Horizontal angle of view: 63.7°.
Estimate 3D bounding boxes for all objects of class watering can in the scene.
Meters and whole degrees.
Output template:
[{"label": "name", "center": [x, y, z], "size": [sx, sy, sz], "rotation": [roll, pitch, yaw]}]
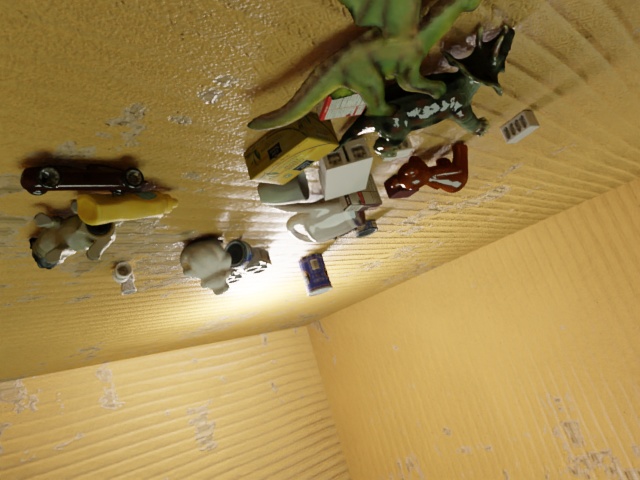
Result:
[{"label": "watering can", "center": [0.004, -0.070, 1.400], "size": [0.223, 0.106, 0.343], "rotation": [-22, 157, 10]}]

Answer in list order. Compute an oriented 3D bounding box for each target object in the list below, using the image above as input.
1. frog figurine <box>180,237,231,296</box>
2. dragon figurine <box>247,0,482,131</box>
[{"label": "frog figurine", "center": [-0.312, 0.077, 1.430], "size": [0.138, 0.162, 0.120], "rotation": [-12, 160, -19]}, {"label": "dragon figurine", "center": [0.064, -0.293, 0.758], "size": [0.411, 0.125, 0.237], "rotation": [-19, 147, -3]}]
